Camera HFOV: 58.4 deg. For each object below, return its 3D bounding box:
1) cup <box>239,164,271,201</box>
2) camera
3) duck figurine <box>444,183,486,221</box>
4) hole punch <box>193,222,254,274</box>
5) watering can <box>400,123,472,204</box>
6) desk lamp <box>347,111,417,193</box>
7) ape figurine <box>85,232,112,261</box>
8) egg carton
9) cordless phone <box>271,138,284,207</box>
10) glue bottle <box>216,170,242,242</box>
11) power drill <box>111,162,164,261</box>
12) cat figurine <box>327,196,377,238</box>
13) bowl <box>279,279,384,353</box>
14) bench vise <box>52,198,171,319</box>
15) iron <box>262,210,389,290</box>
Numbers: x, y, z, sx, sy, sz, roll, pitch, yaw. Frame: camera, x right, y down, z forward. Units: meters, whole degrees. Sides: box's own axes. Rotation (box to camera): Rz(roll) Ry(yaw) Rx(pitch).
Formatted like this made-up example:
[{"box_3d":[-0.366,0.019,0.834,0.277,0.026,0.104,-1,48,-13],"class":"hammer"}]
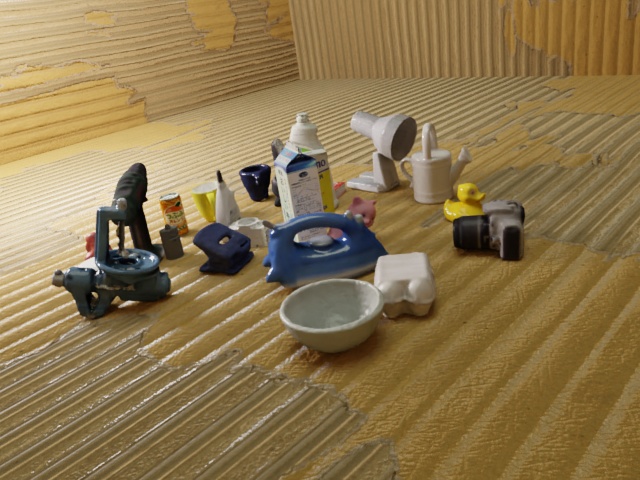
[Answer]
[{"box_3d":[-0.174,-0.156,1.620,0.092,0.095,0.117,-13,24,-11],"class":"cup"},{"box_3d":[0.337,-0.032,1.149,0.136,0.101,0.143,-1,24,16],"class":"camera"},{"box_3d":[0.331,-0.088,1.298,0.104,0.086,0.078,8,28,33],"class":"duck figurine"},{"box_3d":[-0.207,0.014,1.244,0.100,0.091,0.109,2,25,22],"class":"hole punch"},{"box_3d":[0.286,-0.197,1.429,0.172,0.194,0.101,-7,23,5],"class":"watering can"},{"box_3d":[0.162,-0.242,1.551,0.202,0.214,0.118,13,32,41],"class":"desk lamp"},{"box_3d":[-0.515,0.024,1.328,0.076,0.092,0.078,6,27,30],"class":"ape figurine"},{"box_3d":[0.149,0.076,1.006,0.107,0.069,0.150,-5,23,8],"class":"egg carton"},{"box_3d":[-0.085,-0.196,1.567,0.094,0.185,0.147,-3,24,12],"class":"cordless phone"},{"box_3d":[-0.226,-0.086,1.377,0.037,0.173,0.078,1,25,22],"class":"glue bottle"},{"box_3d":[-0.421,-0.054,1.328,0.075,0.209,0.229,-9,23,-1],"class":"power drill"},{"box_3d":[0.070,-0.042,1.243,0.128,0.118,0.067,-12,24,-8],"class":"cat figurine"},{"box_3d":[0.023,0.131,0.916,0.167,0.075,0.167,-7,23,3],"class":"bowl"},{"box_3d":[-0.409,0.038,1.097,0.208,0.220,0.121,-20,26,-24],"class":"bench vise"},{"box_3d":[0.010,0.004,1.128,0.258,0.141,0.118,-12,23,-7],"class":"iron"}]
